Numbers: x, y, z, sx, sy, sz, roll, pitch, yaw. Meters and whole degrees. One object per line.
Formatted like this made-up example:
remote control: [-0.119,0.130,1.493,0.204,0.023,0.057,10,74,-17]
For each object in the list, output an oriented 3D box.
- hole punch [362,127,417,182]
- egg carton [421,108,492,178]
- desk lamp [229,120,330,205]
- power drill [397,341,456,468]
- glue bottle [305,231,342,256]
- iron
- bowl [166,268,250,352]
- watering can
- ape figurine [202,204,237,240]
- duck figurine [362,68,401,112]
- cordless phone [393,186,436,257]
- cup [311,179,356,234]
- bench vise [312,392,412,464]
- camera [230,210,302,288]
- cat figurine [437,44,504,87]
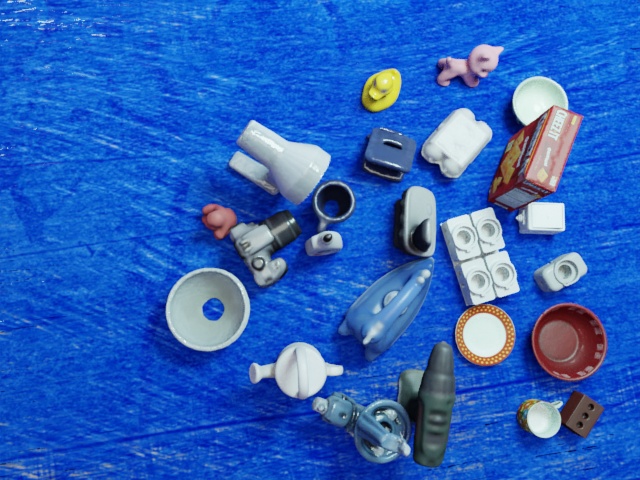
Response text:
hole punch: [0.147,-0.190,1.226,0.108,0.091,0.101,17,82,-1]
egg carton: [0.297,-0.213,1.248,0.107,0.069,0.150,40,82,2]
desk lamp: [-0.087,-0.155,1.146,0.203,0.213,0.118,31,82,1]
power drill: [0.206,0.307,1.107,0.075,0.208,0.230,5,82,-2]
glue bottle: [0.011,0.004,1.152,0.078,0.173,0.037,-13,83,-4]
iron: [0.158,0.123,1.161,0.118,0.141,0.258,43,82,3]
bowl: [-0.224,0.142,1.170,0.167,0.074,0.167,0,83,-3]
watering can: [-0.045,0.257,1.106,0.173,0.194,0.101,-23,84,-6]
ape figurine: [-0.212,-0.041,1.186,0.076,0.092,0.078,-7,83,-4]
duck figurine: [0.138,-0.337,1.247,0.077,0.086,0.104,40,82,2]
cordless phone: [0.209,-0.043,1.163,0.094,0.185,0.148,0,83,-3]
cup: [0.021,-0.061,1.200,0.091,0.095,0.118,24,82,0]
bench vise: [0.086,0.365,1.087,0.207,0.219,0.121,4,82,-2]
camera: [-0.100,0.008,1.181,0.137,0.100,0.143,-32,85,-7]
cat figurine: [0.329,-0.387,1.248,0.128,0.117,0.067,-1,83,-3]
